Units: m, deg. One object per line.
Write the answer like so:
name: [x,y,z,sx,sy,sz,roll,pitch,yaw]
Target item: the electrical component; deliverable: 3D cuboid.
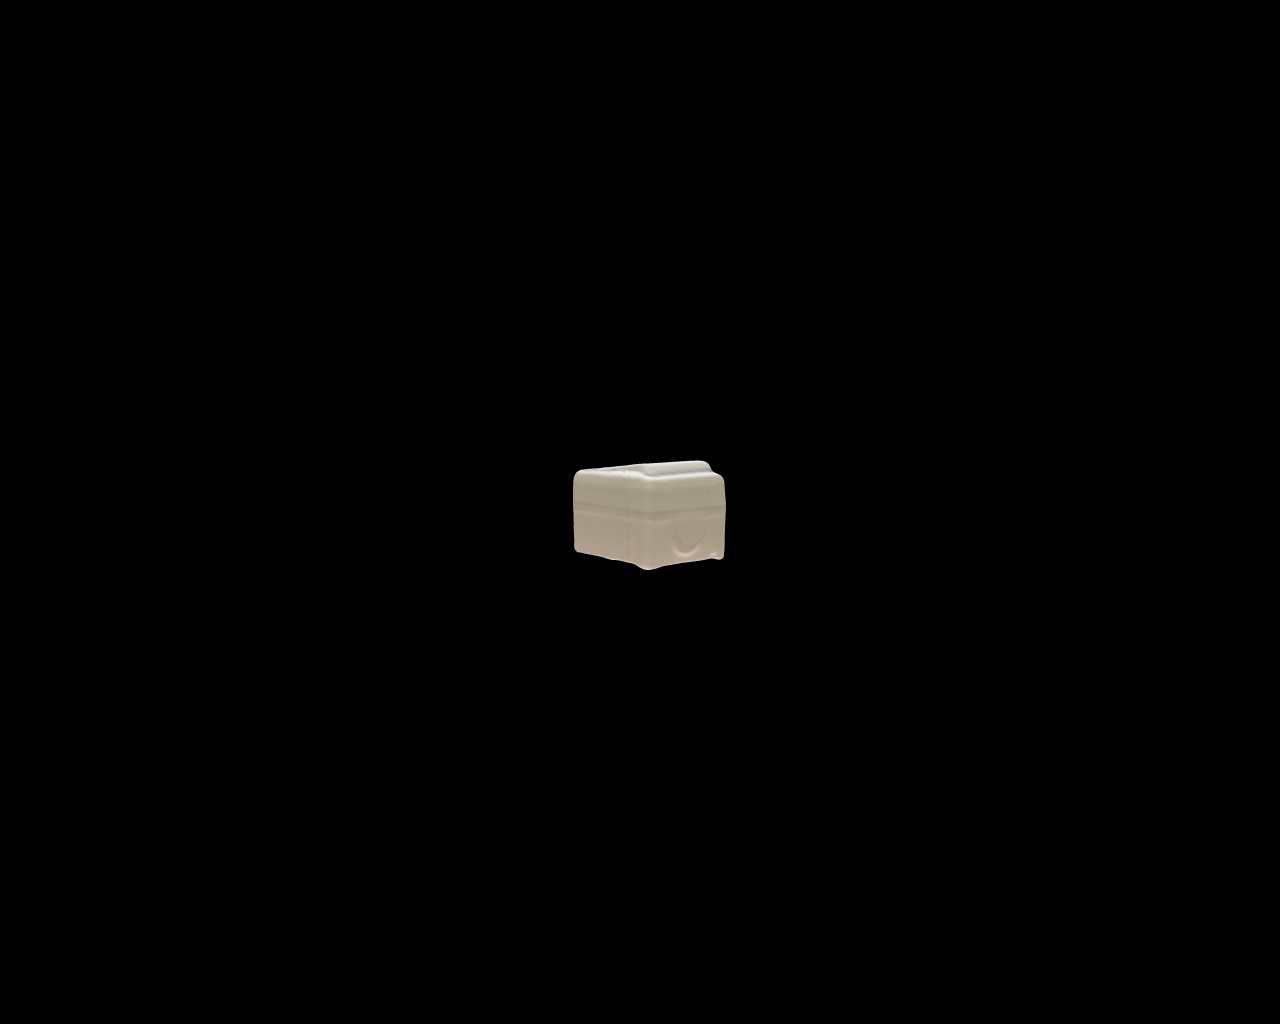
electrical component: [0.001,-0.003,0.650,0.062,0.061,0.096,-5,9,-35]
